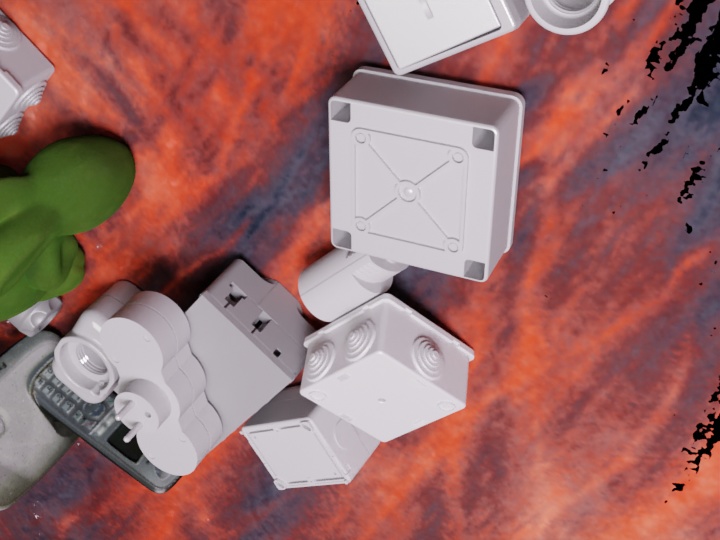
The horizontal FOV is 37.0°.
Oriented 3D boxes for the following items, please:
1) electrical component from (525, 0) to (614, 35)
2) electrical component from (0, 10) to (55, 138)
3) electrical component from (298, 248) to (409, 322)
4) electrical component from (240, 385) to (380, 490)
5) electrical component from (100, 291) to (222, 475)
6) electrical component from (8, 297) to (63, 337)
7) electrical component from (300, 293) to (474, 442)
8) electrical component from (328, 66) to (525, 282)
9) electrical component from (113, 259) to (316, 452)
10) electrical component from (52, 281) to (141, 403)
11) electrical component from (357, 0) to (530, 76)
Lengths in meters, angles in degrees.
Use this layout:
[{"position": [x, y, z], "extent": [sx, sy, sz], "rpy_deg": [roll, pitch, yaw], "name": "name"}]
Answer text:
[{"position": [0.114, -0.152, 0.559], "extent": [0.045, 0.055, 0.045], "rpy_deg": [14, 126, 20], "name": "electrical component"}, {"position": [-0.281, -0.145, 0.779], "extent": [0.099, 0.048, 0.100], "rpy_deg": [47, 130, -7], "name": "electrical component"}, {"position": [0.000, 0.000, 0.730], "extent": [0.081, 0.043, 0.043], "rpy_deg": [-32, 103, 39], "name": "electrical component"}, {"position": [-0.040, 0.125, 0.827], "extent": [0.096, 0.061, 0.061], "rpy_deg": [-15, 113, 43], "name": "electrical component"}, {"position": [-0.150, 0.092, 0.768], "extent": [0.052, 0.073, 0.138], "rpy_deg": [1, 120, 27], "name": "electrical component"}, {"position": [-0.283, 0.022, 0.895], "extent": [0.062, 0.043, 0.043], "rpy_deg": [42, 130, -1], "name": "electrical component"}, {"position": [0.018, 0.071, 0.745], "extent": [0.100, 0.048, 0.100], "rpy_deg": [34, 135, -28], "name": "electrical component"}, {"position": [0.039, -0.060, 0.660], "extent": [0.109, 0.056, 0.108], "rpy_deg": [14, 126, 20], "name": "electrical component"}, {"position": [-0.108, 0.070, 0.822], "extent": [0.089, 0.061, 0.150], "rpy_deg": [44, 130, -4], "name": "electrical component"}, {"position": [-0.206, 0.062, 0.871], "extent": [0.054, 0.059, 0.095], "rpy_deg": [40, 130, -1], "name": "electrical component"}, {"position": [0.052, -0.154, 0.587], "extent": [0.096, 0.061, 0.061], "rpy_deg": [-15, 113, 35], "name": "electrical component"}]
